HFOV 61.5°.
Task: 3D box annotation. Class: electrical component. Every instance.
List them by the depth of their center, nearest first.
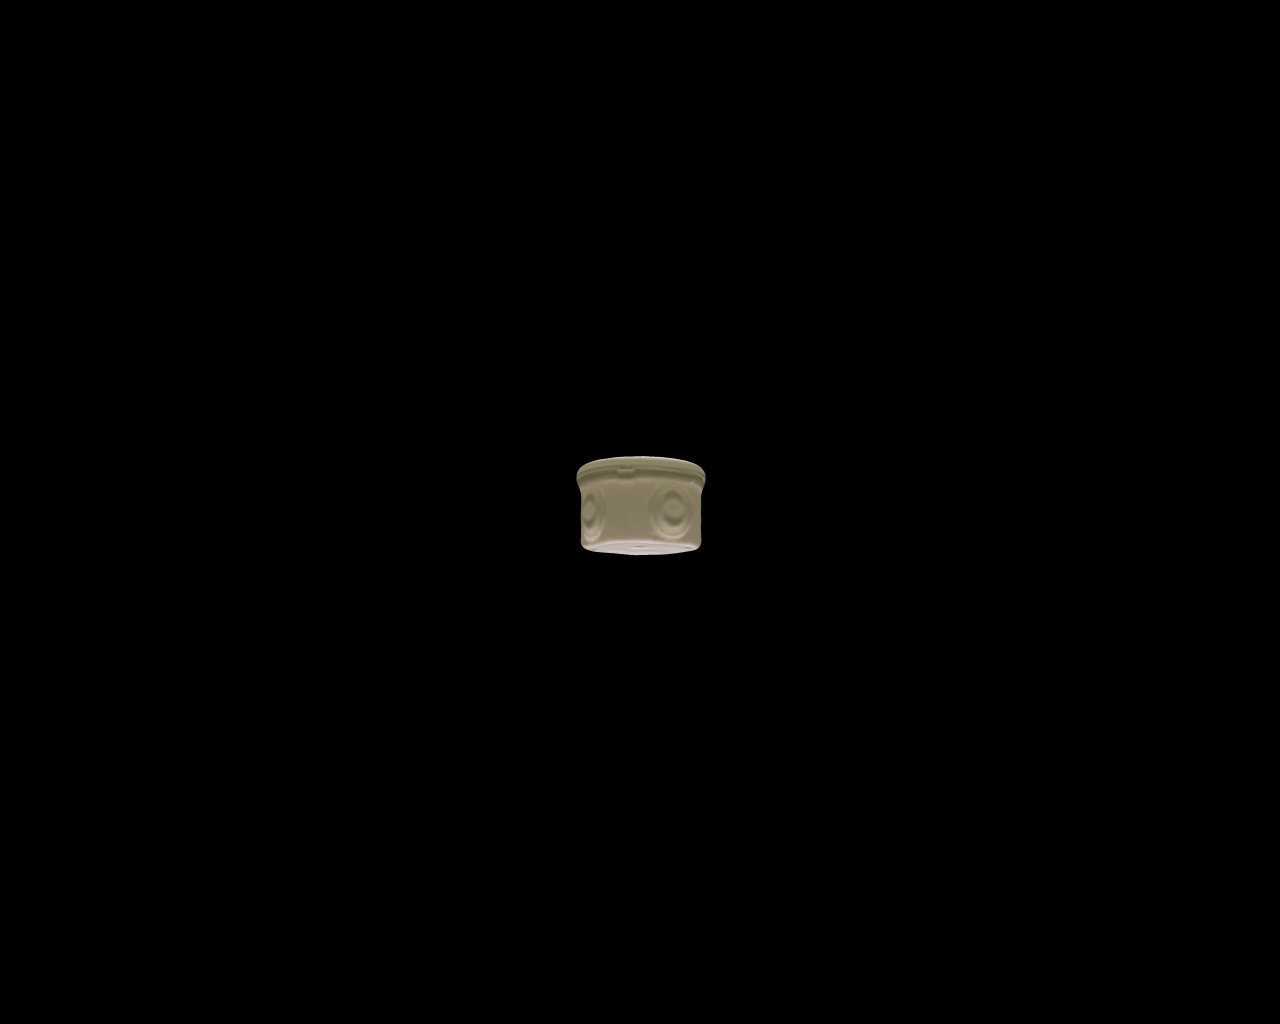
[{"bbox_3d":[0.001,-0.003,0.650,0.080,0.051,0.080,0,-9,0],"label":"electrical component"}]
